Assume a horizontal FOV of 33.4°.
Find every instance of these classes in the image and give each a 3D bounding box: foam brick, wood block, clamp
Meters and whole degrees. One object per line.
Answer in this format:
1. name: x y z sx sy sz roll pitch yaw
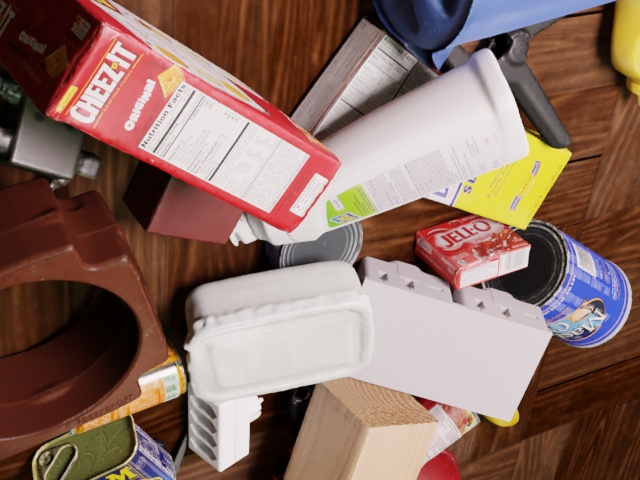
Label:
1. foam brick: -0.105 -0.035 0.846 0.078 0.053 0.051 10 115 -39
2. wood block: 0.024 0.242 1.037 0.090 0.090 0.206 2 115 -39
3. clamp: 0.172 -0.181 0.942 0.209 0.036 0.164 13 97 -34

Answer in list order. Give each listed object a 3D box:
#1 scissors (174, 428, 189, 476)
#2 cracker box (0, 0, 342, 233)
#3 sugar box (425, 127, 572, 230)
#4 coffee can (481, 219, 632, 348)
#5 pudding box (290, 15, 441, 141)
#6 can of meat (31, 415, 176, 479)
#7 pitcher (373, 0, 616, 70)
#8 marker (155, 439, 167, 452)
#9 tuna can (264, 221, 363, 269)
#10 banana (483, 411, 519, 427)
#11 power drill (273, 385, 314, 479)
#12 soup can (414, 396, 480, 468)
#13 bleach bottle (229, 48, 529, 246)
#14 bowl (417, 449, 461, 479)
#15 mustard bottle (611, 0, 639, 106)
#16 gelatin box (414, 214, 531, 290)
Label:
1. scissors: -0.152 0.272 1.062 0.202 0.016 0.096 -61 153 1
2. cracker box: -0.111 -0.098 0.716 0.213 0.164 0.072 26 101 -44
3. sugar box: 0.152 -0.073 1.007 0.175 0.048 0.093 13 113 -42
4. coffee can: 0.250 0.048 1.126 0.140 0.103 0.103 25 105 -44
5. pudding box: 0.039 -0.118 0.899 0.089 0.039 0.113 29 100 -43
6. can of meat: -0.190 0.207 0.951 0.102 0.057 0.084 -26 139 5
7. pitcher: 0.166 -0.242 0.840 0.242 0.145 0.149 -17 165 -30
8. marker: -0.174 0.241 1.024 0.020 0.020 0.121 8 116 -39
9. tuna can: -0.006 0.001 0.957 0.086 0.034 0.086 -19 130 -24
10. banana: 0.202 0.159 1.221 0.069 0.037 0.198 -24 132 -18
11. power drill: -0.048 0.249 1.087 0.187 0.057 0.184 -35 135 -14
12. soup can: 0.115 0.206 1.172 0.102 0.069 0.068 -38 136 -5
13. bleach bottle: 0.037 -0.059 0.858 0.251 0.068 0.102 -23 149 9
14. bowl: 0.115 0.325 1.268 0.161 0.055 0.162 -19 131 -24
15. mustard bottle: 0.318 -0.210 1.015 0.096 0.058 0.191 -34 137 -28
16. gelatin box: 0.148 0.008 1.045 0.089 0.073 0.030 -16 128 -25
